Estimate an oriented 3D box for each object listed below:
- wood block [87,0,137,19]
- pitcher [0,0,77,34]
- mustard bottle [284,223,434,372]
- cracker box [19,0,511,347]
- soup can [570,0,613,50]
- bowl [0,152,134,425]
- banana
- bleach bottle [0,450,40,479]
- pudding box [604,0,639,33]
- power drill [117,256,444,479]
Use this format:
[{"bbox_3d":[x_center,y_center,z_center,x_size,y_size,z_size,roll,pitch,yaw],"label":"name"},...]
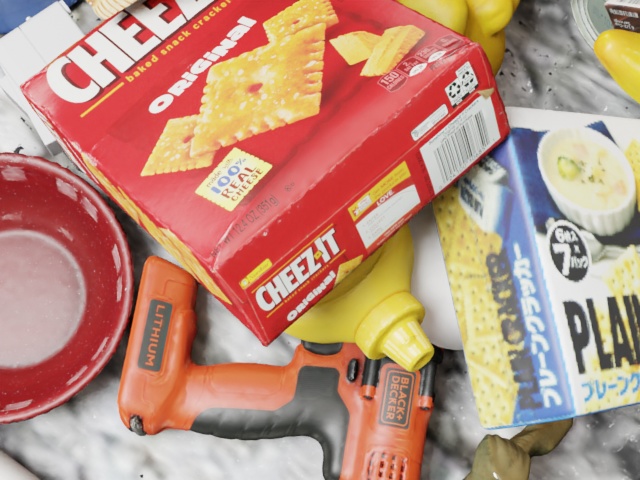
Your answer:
[{"bbox_3d":[-0.075,-0.223,0.601,0.090,0.091,0.206,53,37,-23],"label":"wood block"},{"bbox_3d":[-0.223,-0.221,0.602,0.149,0.243,0.145,-20,81,0],"label":"pitcher"},{"bbox_3d":[-0.004,0.001,0.603,0.096,0.058,0.192,-40,64,-6],"label":"mustard bottle"},{"bbox_3d":[-0.037,-0.069,0.552,0.164,0.072,0.214,-41,48,-11],"label":"cracker box"},{"bbox_3d":[0.224,-0.168,0.701,0.102,0.068,0.068,-32,81,-8],"label":"soup can"},{"bbox_3d":[-0.190,0.031,0.645,0.162,0.055,0.162,1,78,-3],"label":"bowl"},{"bbox_3d":[0.224,-0.048,0.606,0.197,0.037,0.069,53,43,-11],"label":"banana"},{"bbox_3d":[-0.143,0.218,0.605,0.251,0.068,0.102,39,81,3],"label":"bleach bottle"},{"bbox_3d":[0.232,-0.108,0.623,0.039,0.114,0.090,-44,127,-13],"label":"pudding box"},{"bbox_3d":[-0.018,0.062,0.645,0.187,0.057,0.184,10,70,0],"label":"power drill"}]
